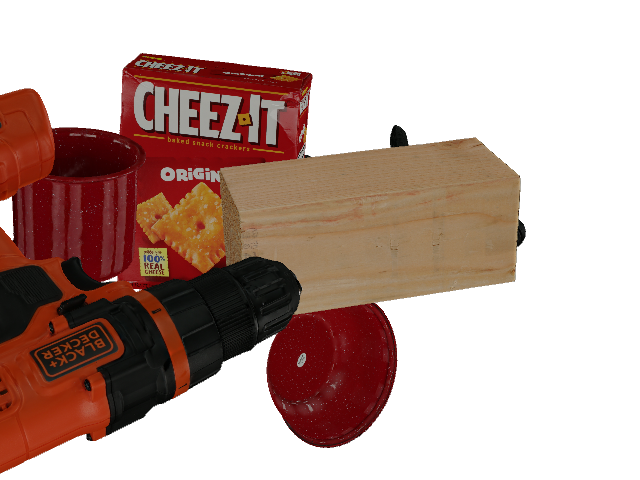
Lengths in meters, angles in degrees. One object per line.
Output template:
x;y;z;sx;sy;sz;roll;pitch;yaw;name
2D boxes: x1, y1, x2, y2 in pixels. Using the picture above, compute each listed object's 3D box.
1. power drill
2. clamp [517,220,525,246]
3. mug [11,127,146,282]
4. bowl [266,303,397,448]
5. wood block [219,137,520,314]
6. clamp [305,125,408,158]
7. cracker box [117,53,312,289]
-0.126;0.007;0.515;0.184;0.057;0.188;-23;56;-30;power drill
0.116;-0.030;0.974;0.120;0.039;0.171;-2;33;-1;clamp
-0.177;-0.021;0.717;0.117;0.081;0.093;-8;30;-28;mug
-0.002;0.124;1.075;0.162;0.162;0.055;0;-17;43;bowl
0.034;-0.011;0.802;0.206;0.090;0.091;-8;25;-12;wood block
0.081;-0.052;1.251;0.164;0.036;0.210;-16;52;-29;clamp
-0.100;-0.053;0.987;0.164;0.214;0.072;7;22;4;cracker box
